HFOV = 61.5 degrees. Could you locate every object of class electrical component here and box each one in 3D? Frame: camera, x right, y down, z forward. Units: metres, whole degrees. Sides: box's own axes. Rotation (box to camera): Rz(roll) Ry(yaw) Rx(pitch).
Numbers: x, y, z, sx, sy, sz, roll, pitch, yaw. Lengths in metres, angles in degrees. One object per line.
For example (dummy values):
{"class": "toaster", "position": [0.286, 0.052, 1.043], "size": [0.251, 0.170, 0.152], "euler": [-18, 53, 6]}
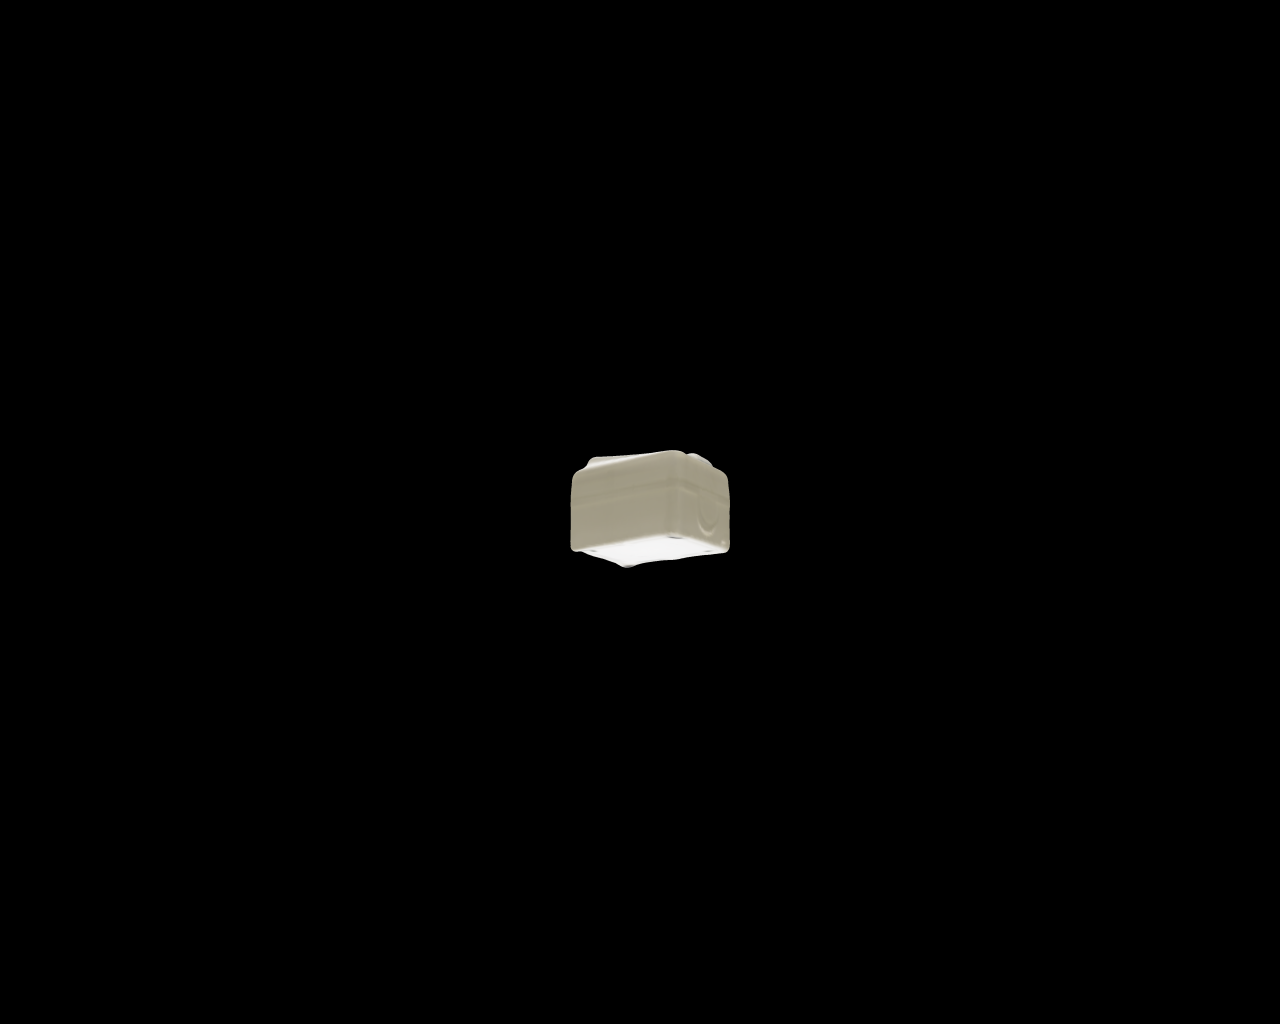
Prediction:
{"class": "electrical component", "position": [0.001, -0.003, 0.650], "size": [0.096, 0.061, 0.061], "euler": [-10, -18, 33]}
